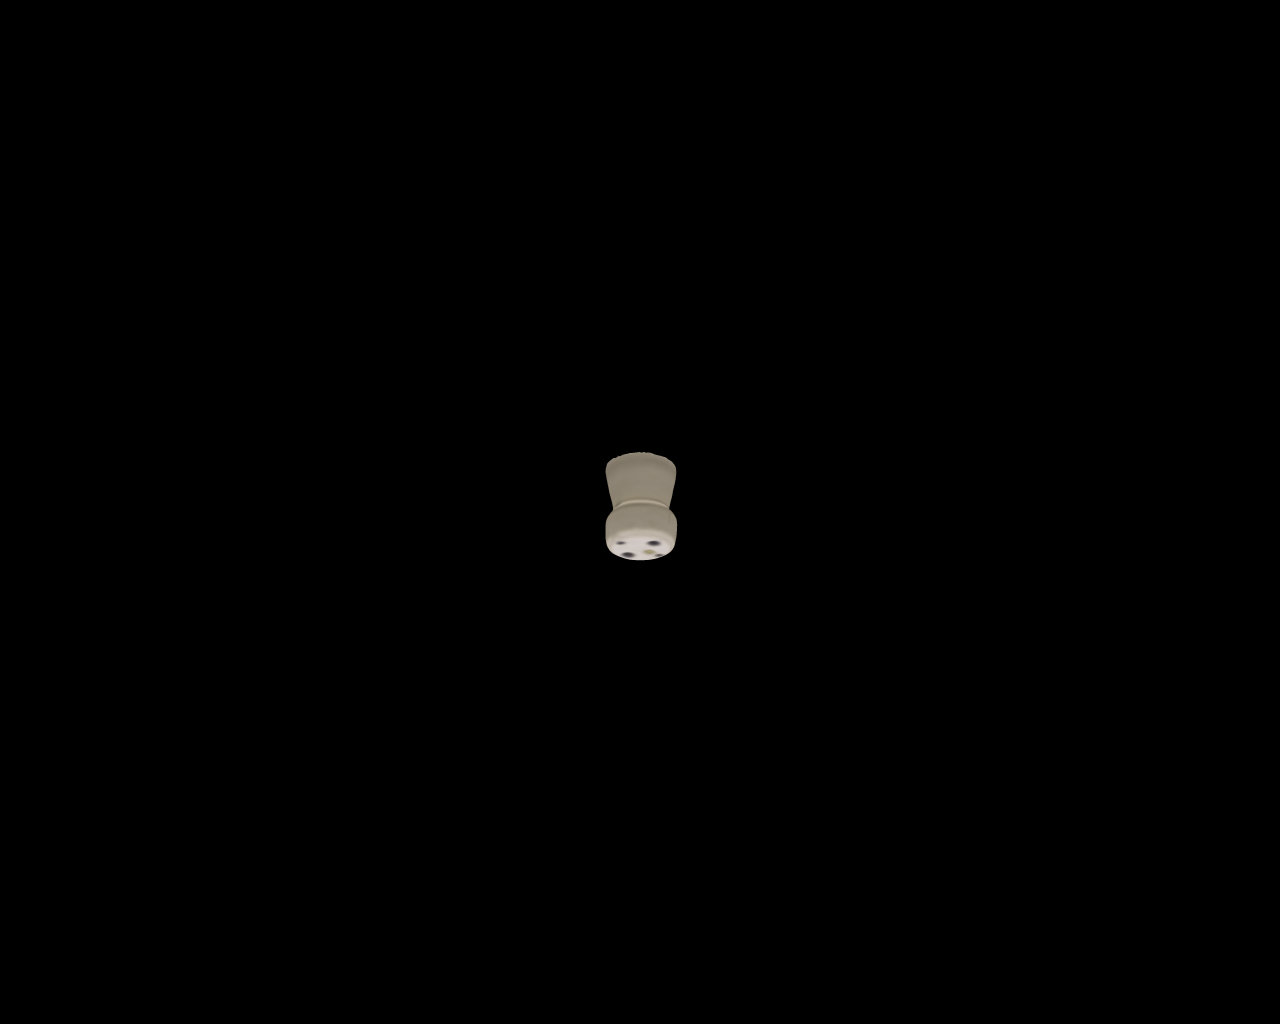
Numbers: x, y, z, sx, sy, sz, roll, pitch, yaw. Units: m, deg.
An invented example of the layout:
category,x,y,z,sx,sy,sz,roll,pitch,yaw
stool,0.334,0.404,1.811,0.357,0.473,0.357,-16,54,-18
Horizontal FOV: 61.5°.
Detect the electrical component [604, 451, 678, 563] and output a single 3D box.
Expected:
category,x,y,z,sx,sy,sz,roll,pitch,yaw
electrical component,0.001,-0.003,0.650,0.045,0.055,0.044,0,-26,0
